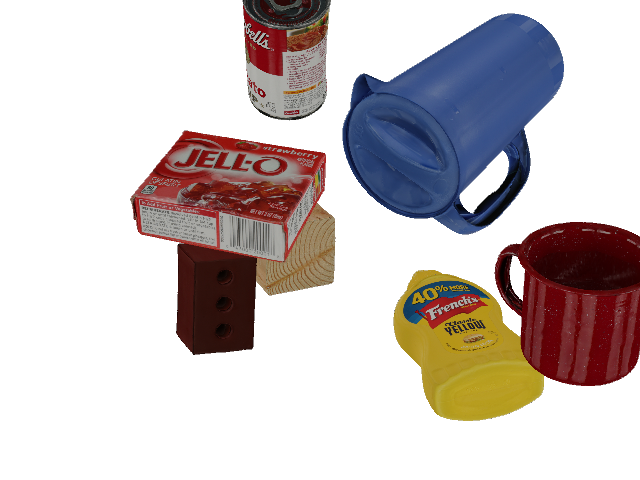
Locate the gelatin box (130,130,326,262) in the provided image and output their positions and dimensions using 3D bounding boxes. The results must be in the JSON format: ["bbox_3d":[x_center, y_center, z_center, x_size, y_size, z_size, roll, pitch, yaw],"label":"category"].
[{"bbox_3d":[-0.049,-0.027,0.593,0.089,0.030,0.073,11,38,14],"label":"gelatin box"}]

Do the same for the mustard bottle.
[{"bbox_3d":[0.117,0.079,0.936,0.096,0.058,0.192,-12,29,-8],"label":"mustard bottle"}]

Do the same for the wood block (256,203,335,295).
[{"bbox_3d":[-0.064,-0.019,1.353,0.090,0.090,0.206,-10,26,-22],"label":"wood block"}]

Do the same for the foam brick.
[{"bbox_3d":[-0.084,0.045,0.853,0.052,0.078,0.051,-3,14,-22],"label":"foam brick"}]

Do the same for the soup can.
[{"bbox_3d":[-0.026,-0.155,0.853,0.068,0.068,0.102,0,-38,-1],"label":"soup can"}]

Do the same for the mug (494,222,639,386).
[{"bbox_3d":[0.170,0.041,0.735,0.117,0.081,0.093,22,38,35],"label":"mug"}]

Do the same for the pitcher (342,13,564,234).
[{"bbox_3d":[0.149,-0.126,1.067,0.145,0.149,0.242,23,44,31],"label":"pitcher"}]
